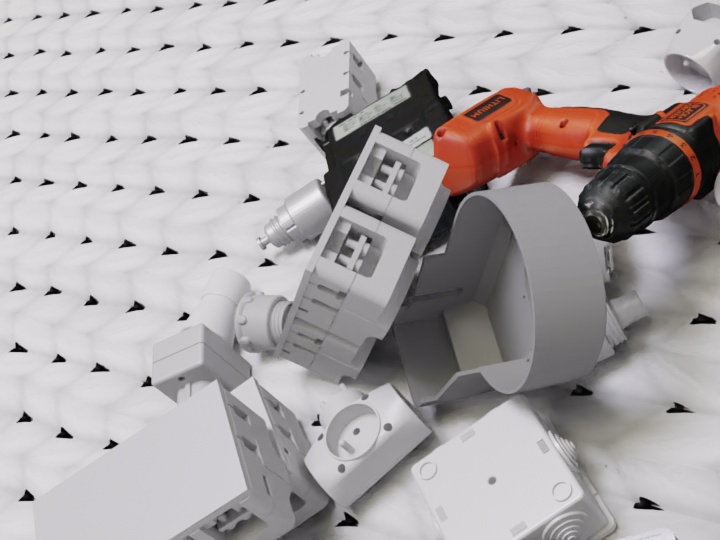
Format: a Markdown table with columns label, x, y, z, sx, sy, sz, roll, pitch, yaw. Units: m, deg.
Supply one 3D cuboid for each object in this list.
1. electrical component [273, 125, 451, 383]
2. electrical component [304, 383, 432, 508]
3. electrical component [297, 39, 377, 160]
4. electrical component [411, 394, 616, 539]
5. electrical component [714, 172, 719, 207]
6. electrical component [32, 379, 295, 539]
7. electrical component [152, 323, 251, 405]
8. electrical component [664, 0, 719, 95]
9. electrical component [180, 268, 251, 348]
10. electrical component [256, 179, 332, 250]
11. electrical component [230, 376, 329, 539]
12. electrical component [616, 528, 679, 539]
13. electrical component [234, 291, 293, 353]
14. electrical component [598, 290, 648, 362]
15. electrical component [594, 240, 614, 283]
| label | x | y | z | sx | sy | sz | roll | pitch | yaw |
| --- | --- | --- | --- | --- | --- | --- | --- | --- | --- |
| electrical component | 0.000 | 0.000 | 0.722 | 0.060 | 0.186 | 0.105 | 25 | 67 | -1 |
| electrical component | -0.003 | 0.107 | 0.728 | 0.077 | 0.044 | 0.079 | -42 | 43 | 1 |
| electrical component | -0.017 | -0.143 | 0.927 | 0.050 | 0.055 | 0.089 | -19 | 48 | 23 |
| electrical component | 0.088 | 0.134 | 0.638 | 0.100 | 0.048 | 0.099 | -36 | 43 | 7 |
| electrical component | 0.251 | -0.041 | 0.659 | 0.055 | 0.047 | 0.055 | -19 | 48 | 23 |
| electrical component | -0.122 | 0.153 | 0.671 | 0.150 | 0.061 | 0.089 | -34 | 44 | 9 |
| electrical component | -0.118 | 0.093 | 0.806 | 0.047 | 0.065 | 0.076 | -24 | 46 | 19 |
| electrical component | 0.266 | -0.158 | 0.744 | 0.077 | 0.043 | 0.079 | -49 | 44 | -8 |
| electrical component | -0.114 | 0.032 | 0.871 | 0.044 | 0.044 | 0.065 | -6 | 49 | 32 |
| electrical component | -0.050 | -0.042 | 0.882 | 0.078 | 0.040 | 0.040 | -33 | 44 | 10 |
| electrical component | -0.105 | 0.160 | 0.746 | 0.150 | 0.061 | 0.089 | -36 | 44 | 7 |
| electrical component | 0.128 | 0.231 | 0.523 | 0.105 | 0.060 | 0.186 | -21 | 47 | 21 |
| electrical component | -0.062 | 0.040 | 0.824 | 0.062 | 0.048 | 0.048 | 0 | 57 | 27 |
| electrical component | 0.149 | 0.034 | 0.677 | 0.062 | 0.043 | 0.043 | -29 | 45 | 12 |
| electrical component | 0.134 | -0.014 | 0.711 | 0.064 | 0.042 | 0.081 | -5 | 29 | 12 |
